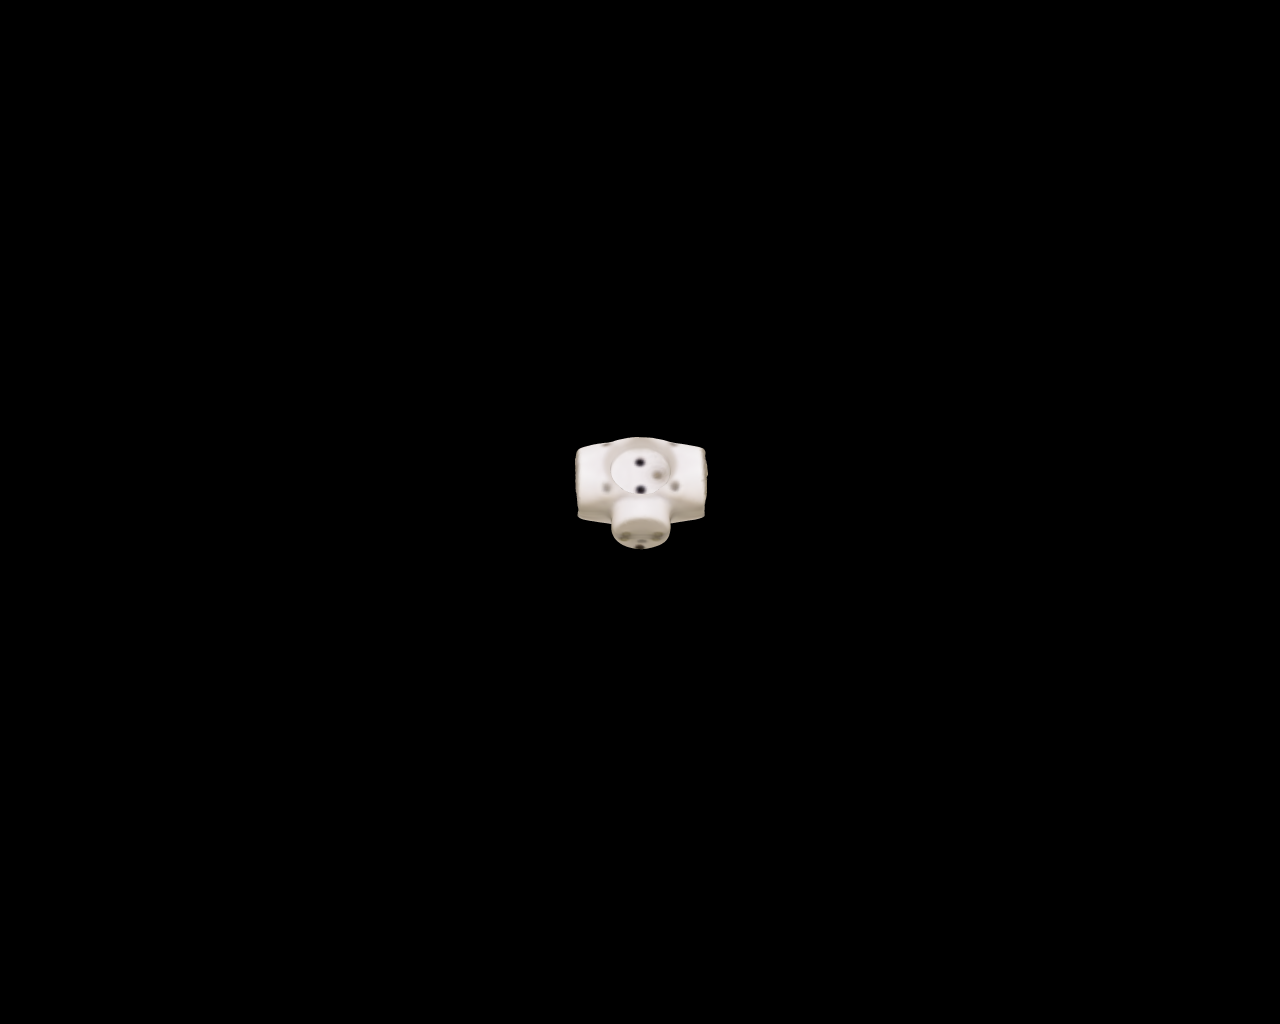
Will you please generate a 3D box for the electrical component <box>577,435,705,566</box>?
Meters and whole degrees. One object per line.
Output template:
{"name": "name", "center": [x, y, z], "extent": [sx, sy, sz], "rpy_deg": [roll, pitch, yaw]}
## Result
{"name": "electrical component", "center": [0.001, -0.003, 0.650], "extent": [0.077, 0.079, 0.044], "rpy_deg": [0, -32, 0]}
